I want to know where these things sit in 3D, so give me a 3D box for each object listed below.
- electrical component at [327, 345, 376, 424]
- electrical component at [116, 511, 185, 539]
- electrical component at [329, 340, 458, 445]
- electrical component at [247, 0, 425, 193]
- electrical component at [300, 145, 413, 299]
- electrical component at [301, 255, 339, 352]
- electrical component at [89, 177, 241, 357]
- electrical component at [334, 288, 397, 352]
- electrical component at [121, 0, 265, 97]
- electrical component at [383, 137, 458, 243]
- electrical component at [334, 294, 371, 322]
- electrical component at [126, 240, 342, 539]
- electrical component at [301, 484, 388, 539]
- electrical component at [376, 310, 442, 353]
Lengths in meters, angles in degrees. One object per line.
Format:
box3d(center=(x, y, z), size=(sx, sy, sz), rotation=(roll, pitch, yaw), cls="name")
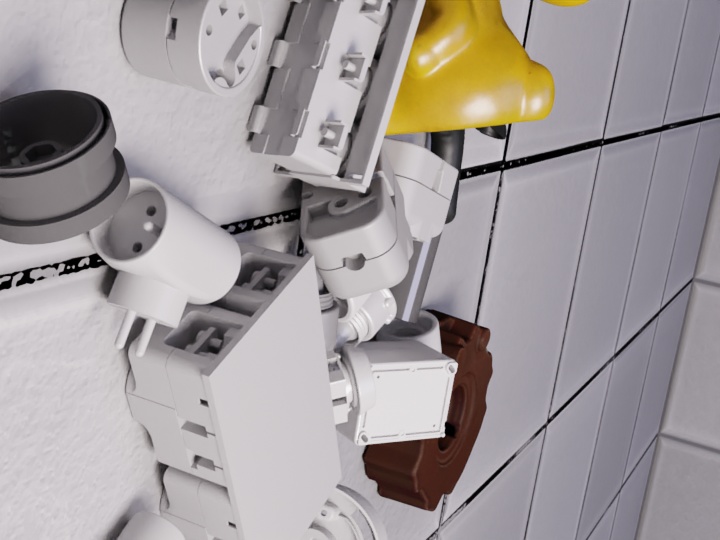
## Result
box3d(center=(-0.022, 0.078, 0.721), size=(0.048, 0.055, 0.066), rotation=(-116, -162, -47), cls="electrical component")
box3d(center=(-0.124, 0.164, 0.583), size=(0.065, 0.044, 0.044), rotation=(-59, 152, -44), cls="electrical component")
box3d(center=(0.024, 0.088, 0.802), size=(0.096, 0.061, 0.061), rotation=(1, 105, -34), cls="electrical component")
box3d(center=(-0.015, -0.114, 0.627), size=(0.063, 0.079, 0.121), rotation=(22, 83, -44), cls="electrical component")
box3d(center=(-0.001, -0.030, 0.673), size=(0.095, 0.054, 0.059), rotation=(-91, 161, -50), cls="electrical component")
box3d(center=(-0.035, 0.022, 0.692), size=(0.043, 0.043, 0.062), rotation=(-27, 126, -59), cls="electrical component")
box3d(center=(-0.101, 0.004, 0.534), size=(0.077, 0.043, 0.079), rotation=(39, 68, -64), cls="electrical component")
box3d(center=(-0.007, 0.034, 0.758), size=(0.062, 0.048, 0.048), rotation=(-47, 145, -35), cls="electrical component")
box3d(center=(-0.079, -0.113, 0.510), size=(0.055, 0.047, 0.055), rotation=(-43, 140, -51), cls="electrical component")
box3d(center=(0.028, -0.056, 0.770), size=(0.095, 0.054, 0.059), rotation=(17, 88, -66), cls="electrical component")
box3d(center=(0.000, 0.000, 0.730), size=(0.065, 0.044, 0.044), rotation=(-38, 138, -34), cls="electrical component")
box3d(center=(-0.070, 0.088, 0.630), size=(0.105, 0.060, 0.186), rotation=(-51, 147, -43), cls="electrical component")
box3d(center=(-0.032, 0.192, 0.735), size=(0.064, 0.099, 0.099), rotation=(22, 83, -72), cls="electrical component")
box3d(center=(0.039, 0.063, 0.864), size=(0.055, 0.055, 0.047), rotation=(-43, 137, -50), cls="electrical component")
